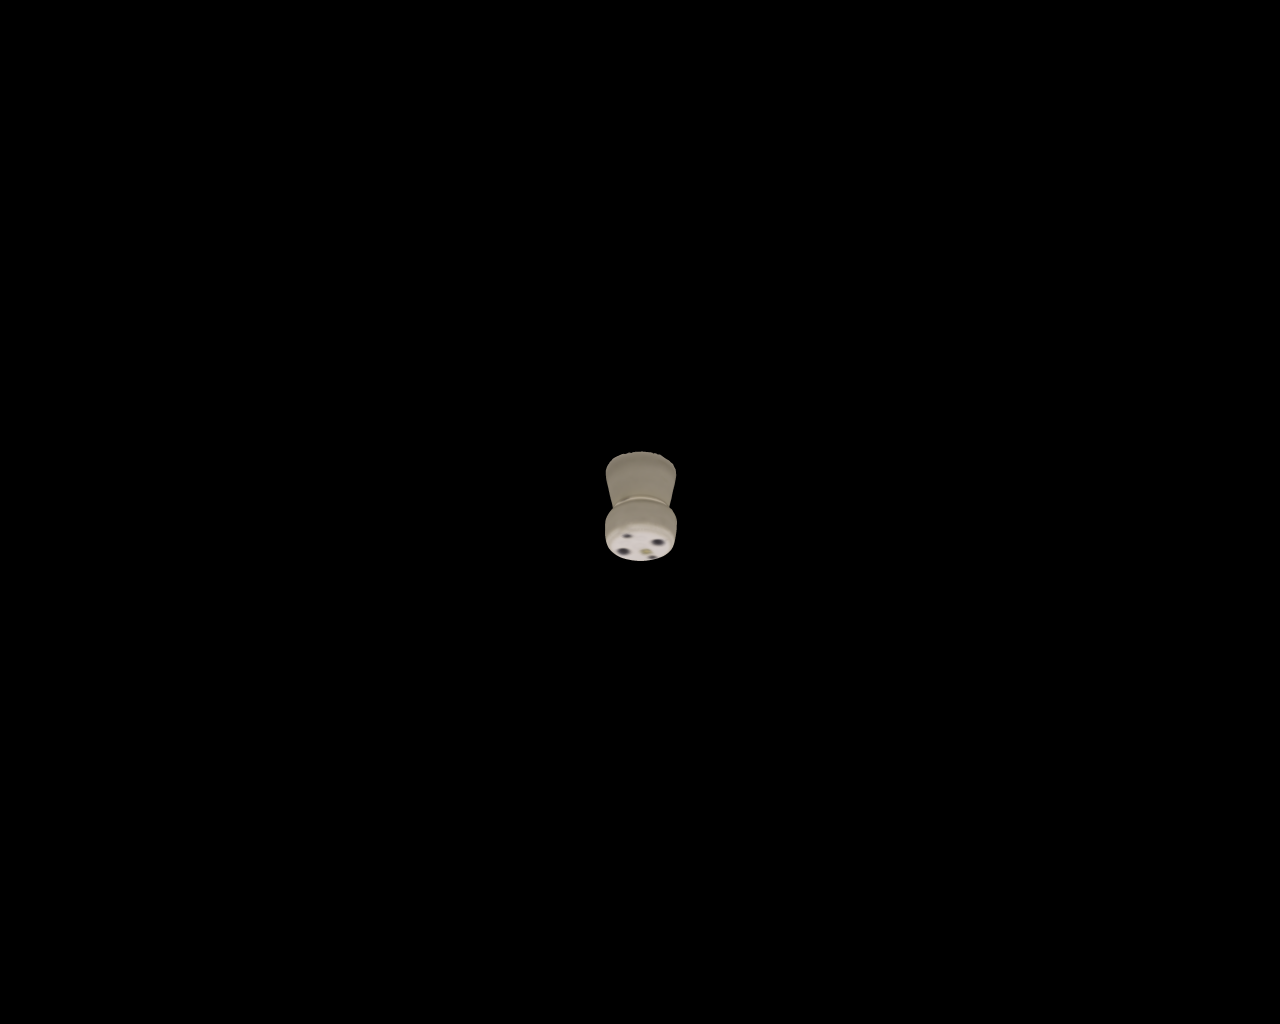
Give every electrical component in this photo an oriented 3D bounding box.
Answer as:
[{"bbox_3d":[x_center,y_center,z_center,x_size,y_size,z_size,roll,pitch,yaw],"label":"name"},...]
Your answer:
[{"bbox_3d":[0.001,-0.003,0.650,0.045,0.055,0.044,0,-32,0],"label":"electrical component"}]
